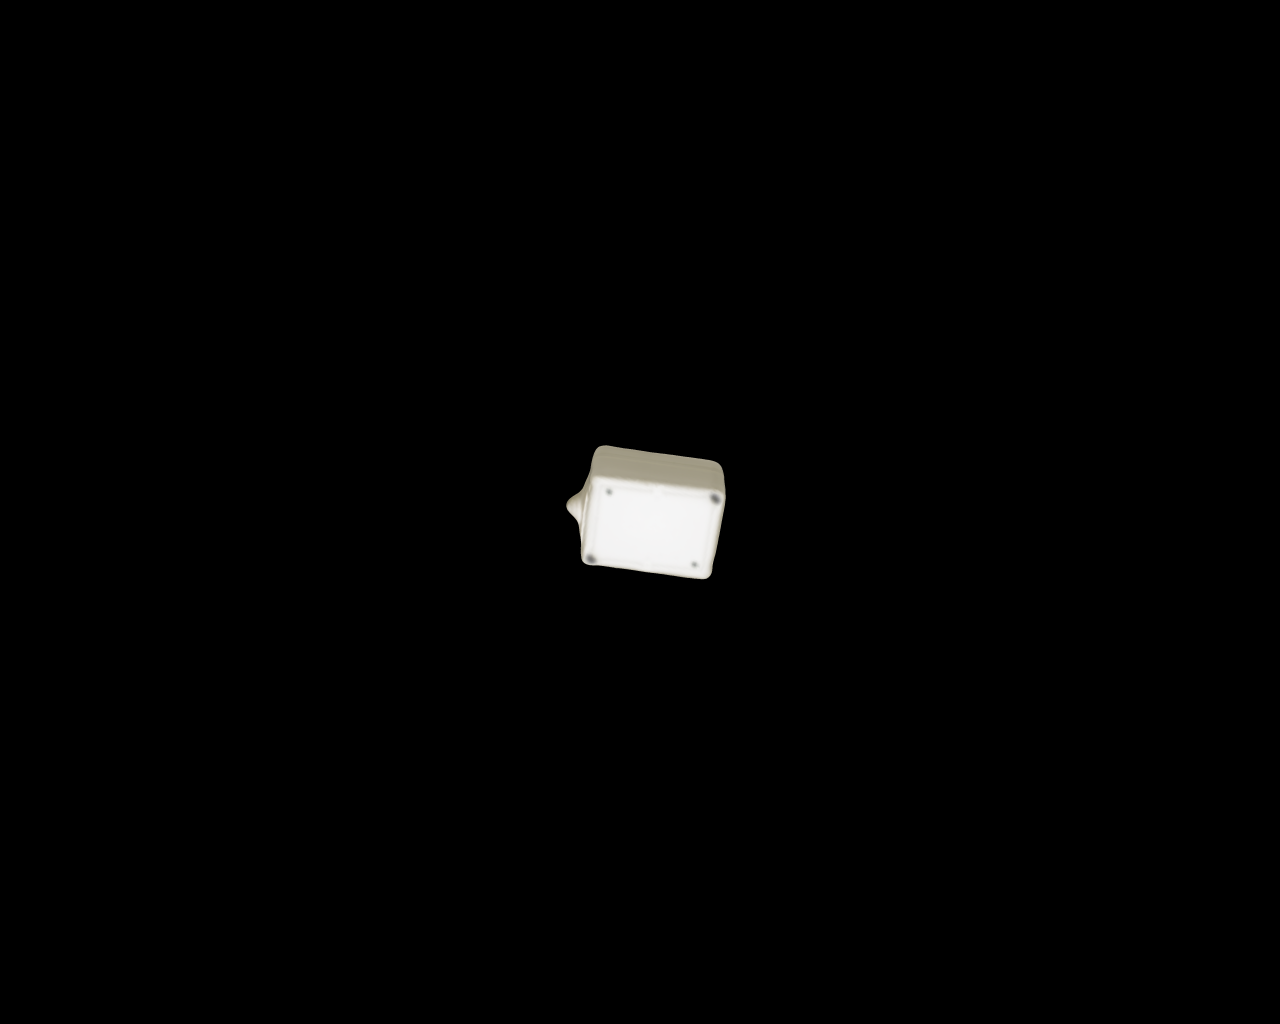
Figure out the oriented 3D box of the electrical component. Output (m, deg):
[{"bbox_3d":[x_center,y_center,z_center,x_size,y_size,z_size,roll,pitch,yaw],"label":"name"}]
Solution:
[{"bbox_3d":[0.001,-0.003,0.650,0.096,0.061,0.061,8,24,-3],"label":"electrical component"}]
